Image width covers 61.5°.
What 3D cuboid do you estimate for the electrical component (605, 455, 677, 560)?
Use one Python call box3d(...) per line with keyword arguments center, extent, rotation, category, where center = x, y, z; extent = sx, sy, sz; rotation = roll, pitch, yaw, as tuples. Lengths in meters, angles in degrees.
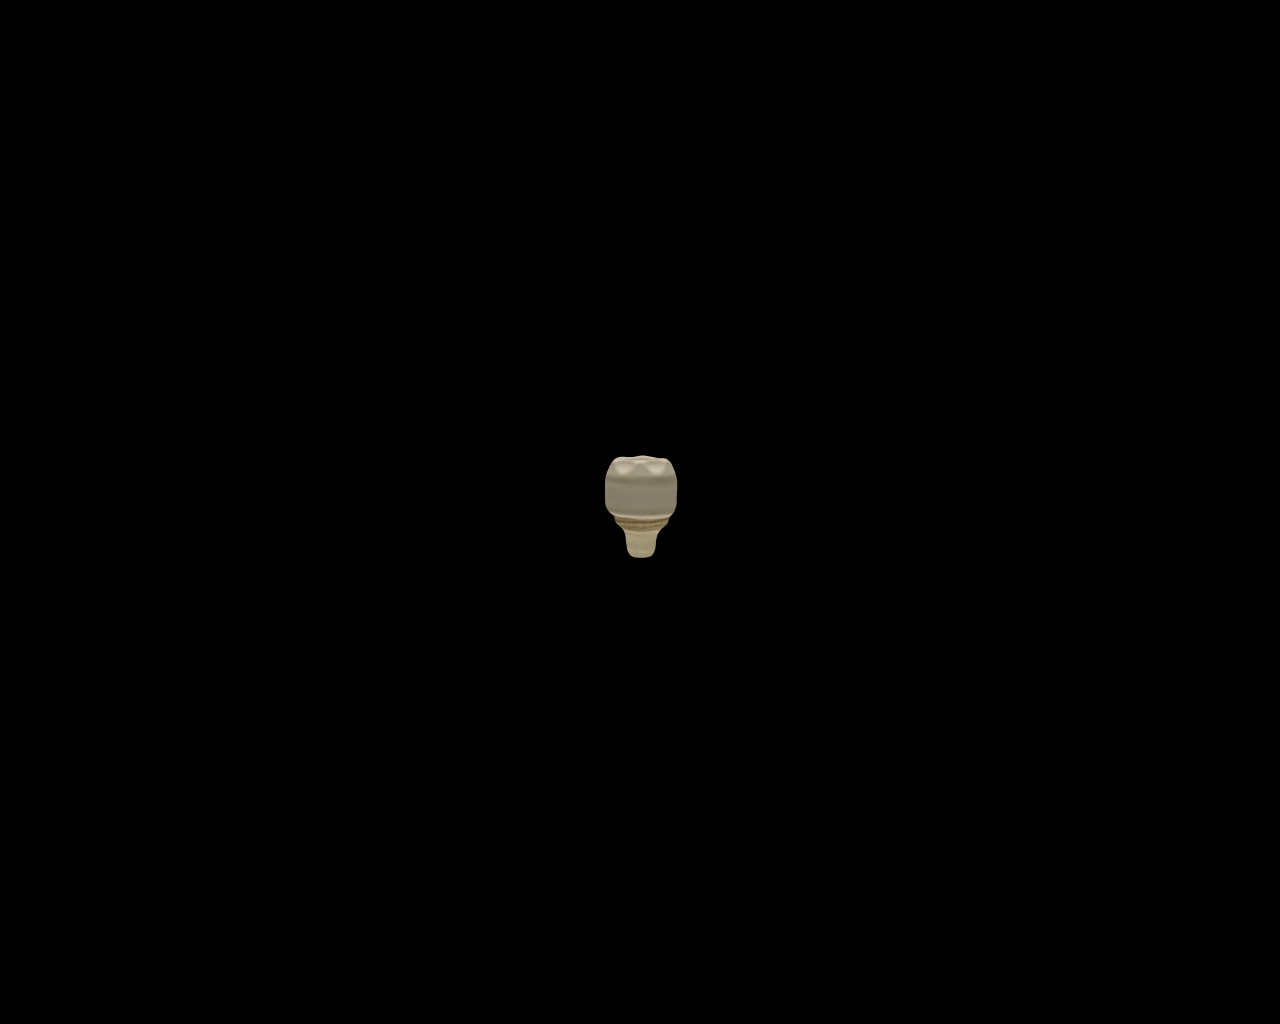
box3d(center=(0.001, -0.003, 0.650), extent=(0.043, 0.062, 0.043), rotation=(0, 7, 0), category="electrical component")
